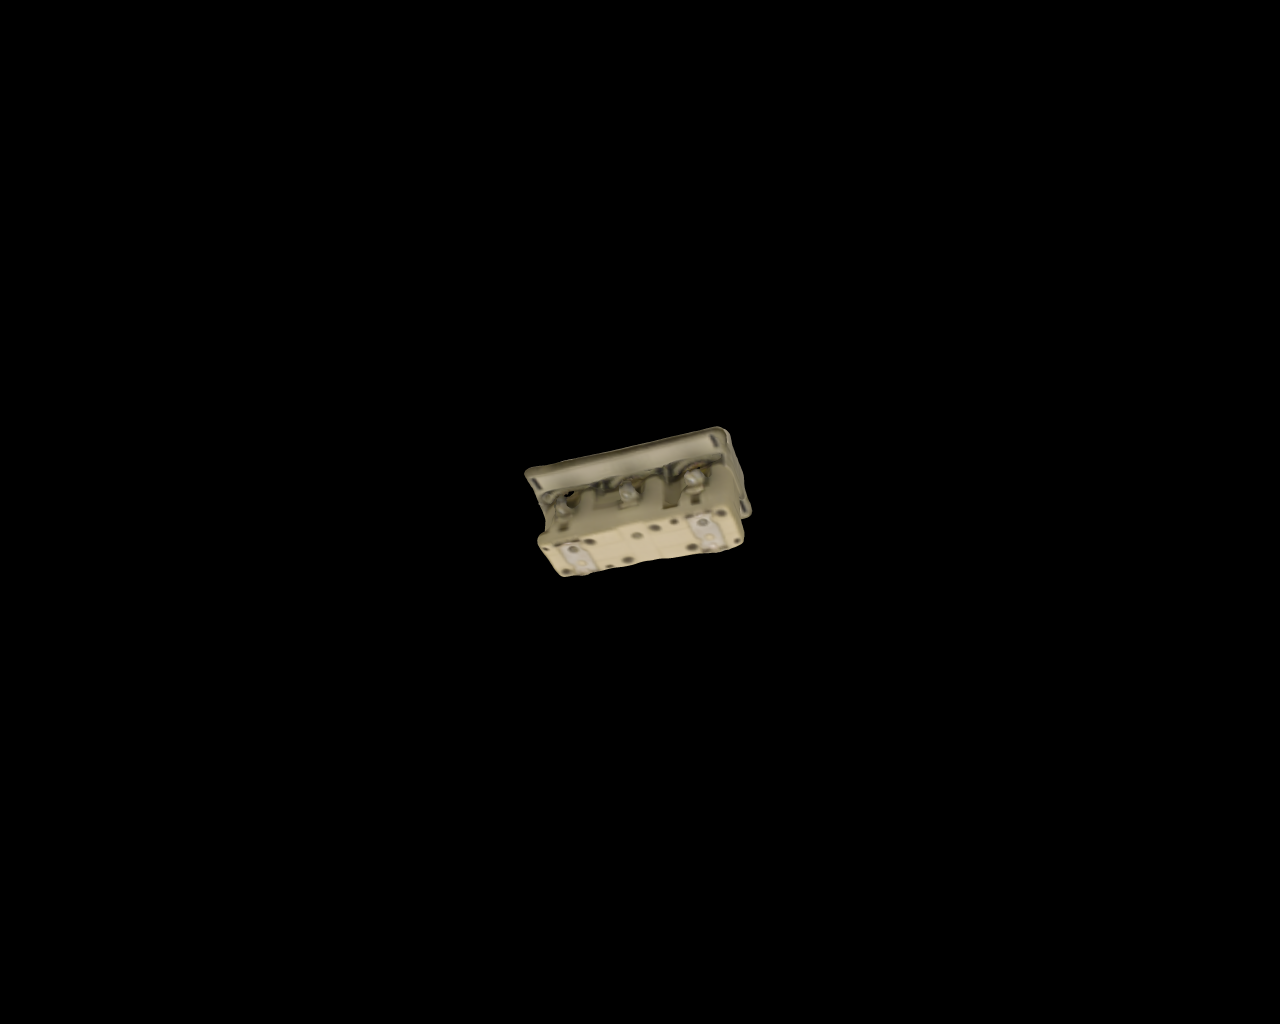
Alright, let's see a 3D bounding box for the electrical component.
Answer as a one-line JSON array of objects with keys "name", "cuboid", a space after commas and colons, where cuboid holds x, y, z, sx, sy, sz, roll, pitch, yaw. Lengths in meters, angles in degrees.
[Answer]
[{"name": "electrical component", "cuboid": [0.001, -0.003, 0.650, 0.121, 0.063, 0.078, -11, -39, 13]}]
